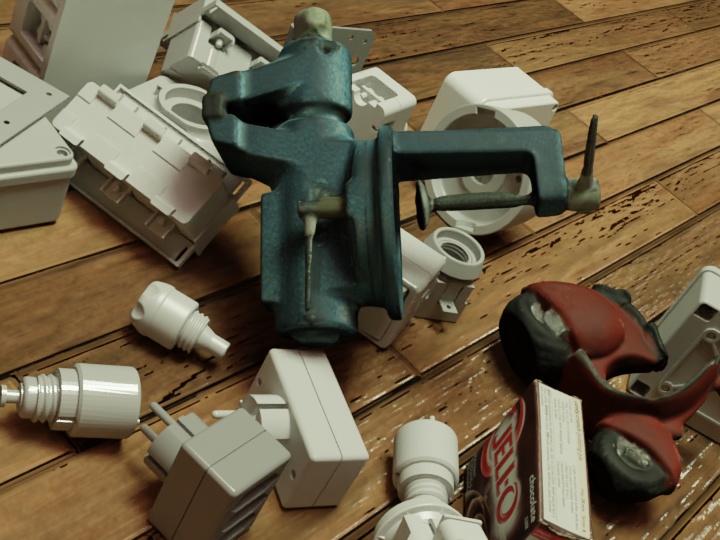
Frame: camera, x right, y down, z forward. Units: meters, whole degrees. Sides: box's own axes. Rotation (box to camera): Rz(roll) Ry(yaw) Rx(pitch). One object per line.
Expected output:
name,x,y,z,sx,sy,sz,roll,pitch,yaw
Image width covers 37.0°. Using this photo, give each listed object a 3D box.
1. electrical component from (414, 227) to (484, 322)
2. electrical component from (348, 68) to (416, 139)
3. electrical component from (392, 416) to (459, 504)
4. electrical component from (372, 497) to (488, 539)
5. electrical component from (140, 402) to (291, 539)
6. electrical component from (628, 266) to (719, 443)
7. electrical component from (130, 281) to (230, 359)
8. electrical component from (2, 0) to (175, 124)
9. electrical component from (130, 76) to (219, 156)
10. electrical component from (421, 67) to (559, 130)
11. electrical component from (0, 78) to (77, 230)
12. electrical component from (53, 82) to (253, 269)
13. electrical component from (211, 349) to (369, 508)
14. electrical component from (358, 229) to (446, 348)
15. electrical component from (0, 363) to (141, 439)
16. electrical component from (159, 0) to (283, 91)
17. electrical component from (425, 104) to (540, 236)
electrical component,0.062,0.002,0.801,0.048,0.055,0.066,9,40,-25
electrical component,0.001,-0.113,0.873,0.050,0.089,0.056,40,37,16
electrical component,0.040,0.126,0.647,0.040,0.040,0.078,20,36,-12
electrical component,0.038,0.160,0.580,0.058,0.078,0.057,15,19,-20
electrical component,-0.088,0.102,0.569,0.077,0.065,0.047,41,37,17
electrical component,0.279,0.069,0.820,0.109,0.108,0.056,30,38,2
electrical component,-0.109,0.035,0.665,0.061,0.035,0.035,31,35,-1
electrical component,-0.196,-0.178,0.770,0.089,0.150,0.061,-14,55,-44
electrical component,-0.131,-0.099,0.797,0.089,0.055,0.050,35,36,9
electrical component,0.121,-0.139,0.996,0.113,0.078,0.057,-14,50,-43
electrical component,-0.256,-0.077,0.685,0.109,0.056,0.108,-14,53,-44
electrical component,-0.147,-0.070,0.734,0.121,0.063,0.078,36,77,11
electrical component,-0.049,0.091,0.624,0.076,0.047,0.083,4,42,-31
electrical component,0.000,0.000,0.757,0.096,0.061,0.061,34,36,7
electrical component,-0.155,0.071,0.584,0.078,0.040,0.040,7,41,-27
electrical component,-0.094,-0.152,0.849,0.121,0.079,0.063,31,57,-36
electrical component,0.114,-0.085,0.905,0.060,0.108,0.108,-9,49,-48
